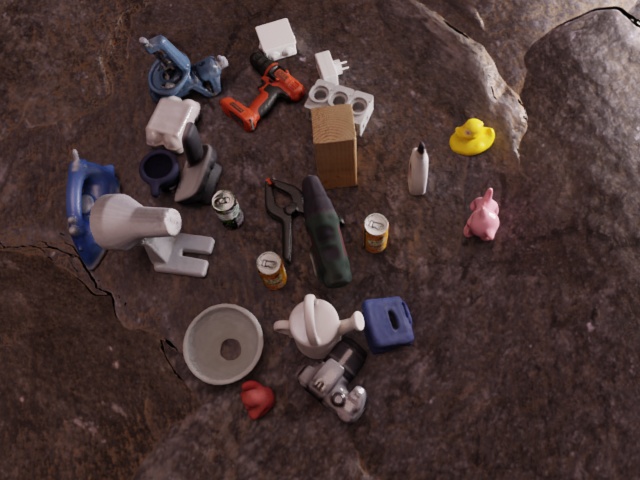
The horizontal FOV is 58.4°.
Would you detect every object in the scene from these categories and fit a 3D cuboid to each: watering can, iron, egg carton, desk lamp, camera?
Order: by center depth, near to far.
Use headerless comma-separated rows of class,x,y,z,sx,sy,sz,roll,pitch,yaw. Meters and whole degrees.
watering can,-0.003,0.166,1.139,0.173,0.194,0.101,-23,68,-5
camera,0.045,0.272,1.142,0.143,0.101,0.137,35,74,17
desk lamp,-0.355,-0.014,1.227,0.203,0.214,0.118,7,68,7
iron,-0.537,-0.073,1.304,0.118,0.141,0.258,-7,67,2
egg carton,-0.364,-0.288,1.420,0.107,0.069,0.150,14,69,10

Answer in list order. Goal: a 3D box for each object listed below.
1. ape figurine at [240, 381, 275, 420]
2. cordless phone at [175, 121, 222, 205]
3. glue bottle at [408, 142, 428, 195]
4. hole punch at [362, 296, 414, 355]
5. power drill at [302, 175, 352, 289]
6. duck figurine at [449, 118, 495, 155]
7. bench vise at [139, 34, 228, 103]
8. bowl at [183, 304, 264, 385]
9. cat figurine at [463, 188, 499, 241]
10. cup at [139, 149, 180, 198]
ape figurine,-0.131,0.317,1.140,0.076,0.092,0.078,1,67,5
cordless phone,-0.297,-0.172,1.304,0.094,0.185,0.147,7,68,7
glue bottle,0.219,-0.169,1.274,0.037,0.173,0.078,-5,67,2
hole punch,0.140,0.170,1.183,0.101,0.091,0.108,-15,67,-2
power drill,0.011,0.004,1.197,0.075,0.208,0.229,-16,67,-2
duck figurine,0.361,-0.251,1.345,0.104,0.086,0.077,-9,67,1
bench vise,-0.341,-0.437,1.398,0.207,0.220,0.121,-31,69,-9
bowl,-0.195,0.223,1.193,0.167,0.075,0.167,-1,67,4
cat figurine,0.357,-0.052,1.245,0.067,0.118,0.128,14,69,10
cup,-0.368,-0.140,1.345,0.091,0.095,0.118,1,67,4
